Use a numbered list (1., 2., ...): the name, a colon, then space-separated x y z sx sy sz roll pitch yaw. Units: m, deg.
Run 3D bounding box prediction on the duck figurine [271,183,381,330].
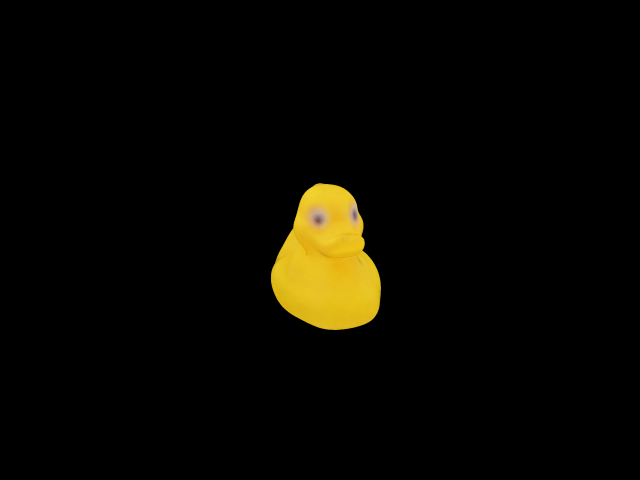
1. duck figurine: 0.004 0.001 0.400 0.078 0.086 0.104 -8 26 -17
